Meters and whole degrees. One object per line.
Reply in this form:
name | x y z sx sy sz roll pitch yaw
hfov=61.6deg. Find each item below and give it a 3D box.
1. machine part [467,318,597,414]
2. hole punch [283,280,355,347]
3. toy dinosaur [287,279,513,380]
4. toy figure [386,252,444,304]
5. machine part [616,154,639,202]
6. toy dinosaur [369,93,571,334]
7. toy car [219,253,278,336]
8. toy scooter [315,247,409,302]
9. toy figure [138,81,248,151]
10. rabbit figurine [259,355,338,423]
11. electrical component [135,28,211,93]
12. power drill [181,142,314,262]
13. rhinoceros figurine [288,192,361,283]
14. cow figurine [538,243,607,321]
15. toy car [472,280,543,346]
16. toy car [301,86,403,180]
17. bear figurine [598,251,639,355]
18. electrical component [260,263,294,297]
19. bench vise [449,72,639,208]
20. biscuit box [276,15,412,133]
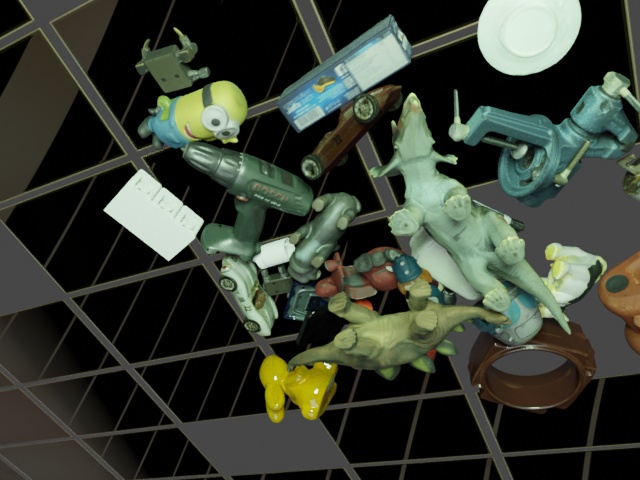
machine part | 0.405 0.239 1.040 0.201 0.087 0.201 14 130 2
hole punch | -0.005 0.136 1.063 0.116 0.092 0.142 -9 133 -33
toy dinosaur | 0.098 0.176 0.930 0.472 0.105 0.198 -14 139 32
toy figure | 0.168 0.076 0.914 0.064 0.058 0.154 -48 134 -5
machine part | 0.537 -0.059 0.784 0.243 0.079 0.079 26 128 -8
toy dinosaur | 0.215 -0.025 0.808 0.131 0.192 0.404 -37 108 25
toy car | -0.141 0.106 1.070 0.056 0.073 0.201 -7 125 22
toy scooter | 0.071 0.053 0.938 0.184 0.075 0.135 -18 151 7
toy figure | -0.200 -0.195 0.847 0.180 0.082 0.089 -6 83 27
rabbit figurine | -0.062 0.324 1.190 0.173 0.162 0.121 23 143 17
electrical component | -0.227 -0.271 0.820 0.102 0.045 0.078 -13 141 23
power drill | -0.143 -0.062 0.920 0.232 0.086 0.207 14 129 -20
rhinoceros figurine | -0.002 -0.003 0.939 0.073 0.112 0.190 35 116 7
cow figurine | 0.420 0.086 0.933 0.098 0.068 0.167 6 131 -4
toy car | 0.324 0.132 0.925 0.103 0.109 0.161 53 168 20
toy car | 0.043 -0.162 0.797 0.053 0.089 0.202 52 134 6
bear figurine | 0.557 0.122 0.894 0.132 0.120 0.195 -36 114 28
electrical component | -0.082 0.087 1.065 0.063 0.021 0.093 -13 129 4
bench vise | 0.299 -0.141 0.738 0.241 0.129 0.223 10 147 -16
biscuit box | 0.032 -0.234 0.775 0.203 0.063 0.059 -26 118 29
